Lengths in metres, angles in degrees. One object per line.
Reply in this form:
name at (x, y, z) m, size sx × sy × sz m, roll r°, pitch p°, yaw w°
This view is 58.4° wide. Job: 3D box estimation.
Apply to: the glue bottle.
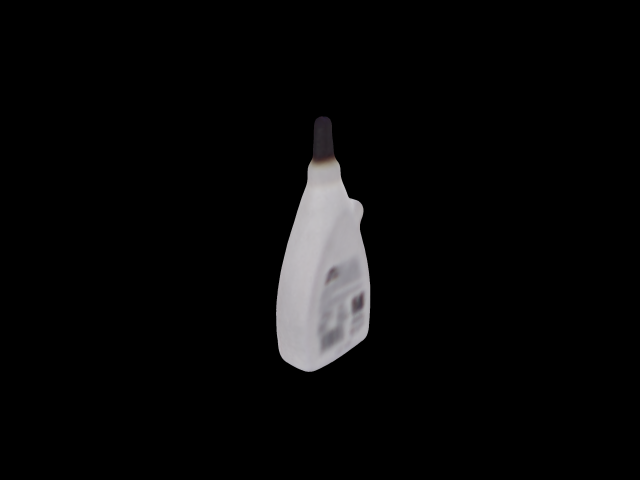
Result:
glue bottle at (0.004, 0.001, 0.400) m, size 0.037 × 0.173 × 0.078 m, roll 17°, pitch 27°, yaw 39°
